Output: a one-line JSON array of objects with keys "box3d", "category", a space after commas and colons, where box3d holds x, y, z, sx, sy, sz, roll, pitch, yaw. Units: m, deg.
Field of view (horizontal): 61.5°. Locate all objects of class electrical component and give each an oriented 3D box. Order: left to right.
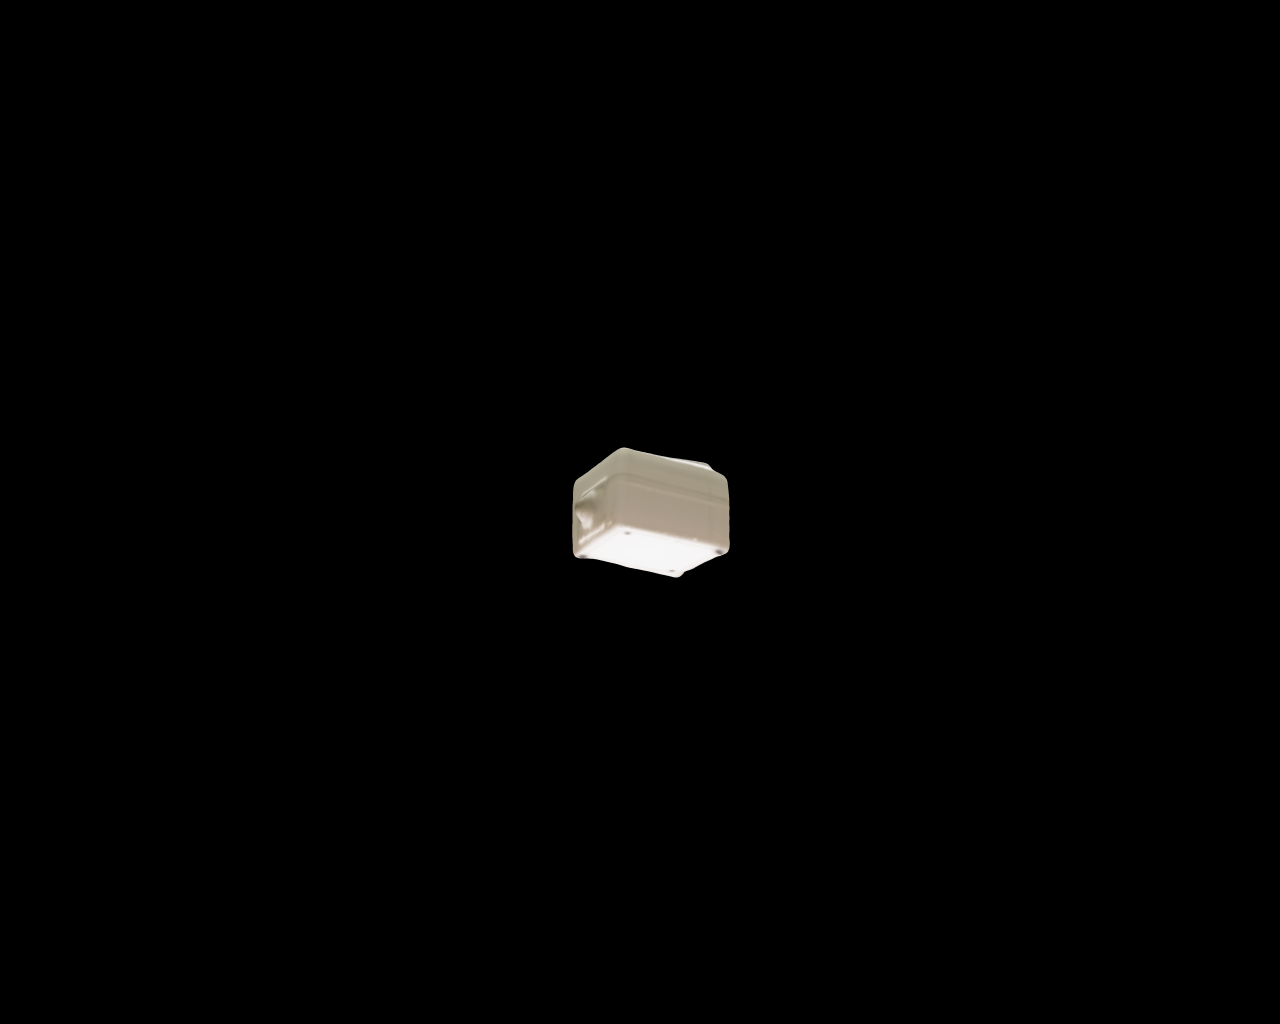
[{"box3d": [0.001, -0.003, 0.650, 0.096, 0.061, 0.061, 14, -27, -29], "category": "electrical component"}]
